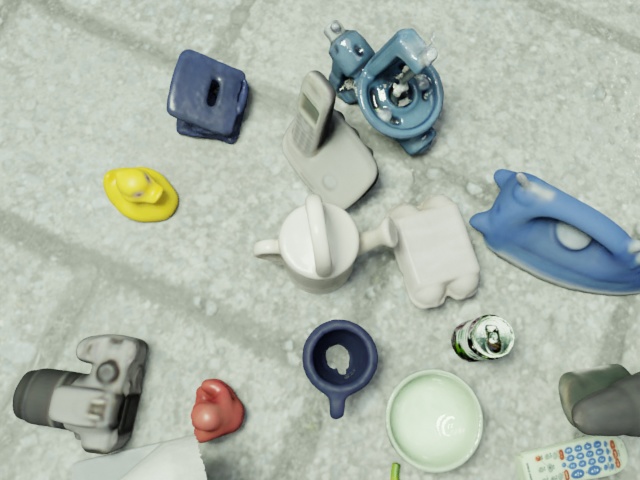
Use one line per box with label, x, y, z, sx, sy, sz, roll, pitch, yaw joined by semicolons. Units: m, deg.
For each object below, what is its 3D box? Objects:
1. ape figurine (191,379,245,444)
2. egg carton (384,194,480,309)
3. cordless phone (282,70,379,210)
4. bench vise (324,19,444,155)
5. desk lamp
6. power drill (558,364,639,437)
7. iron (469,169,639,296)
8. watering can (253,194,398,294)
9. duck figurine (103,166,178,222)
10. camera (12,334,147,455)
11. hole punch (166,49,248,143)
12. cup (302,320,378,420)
ape figurine;-0.135;0.216;0.712;0.076;0.092;0.078;27;77;6
egg carton;0.153;0.014;0.777;0.107;0.069;0.150;-16;77;-5
cordless phone;0.015;-0.128;0.749;0.094;0.185;0.147;-40;80;-9
bench vise;0.077;-0.219;0.755;0.207;0.220;0.121;29;78;6
desk lamp;-0.203;0.290;0.630;0.203;0.213;0.118;-12;77;-4
power drill;0.368;0.186;0.669;0.229;0.208;0.075;-11;77;-3
iron;0.338;-0.008;0.749;0.258;0.141;0.119;29;78;6
watering can;0.006;0.000;0.714;0.173;0.194;0.101;-27;78;-7
duck figurine;-0.252;-0.072;0.782;0.104;0.086;0.077;23;77;5
camera;-0.301;0.184;0.711;0.137;0.101;0.143;8;76;1
hole punch;-0.156;-0.204;0.813;0.101;0.091;0.109;10;76;2
cup;0.023;0.164;0.726;0.091;0.095;0.118;3;76;0
